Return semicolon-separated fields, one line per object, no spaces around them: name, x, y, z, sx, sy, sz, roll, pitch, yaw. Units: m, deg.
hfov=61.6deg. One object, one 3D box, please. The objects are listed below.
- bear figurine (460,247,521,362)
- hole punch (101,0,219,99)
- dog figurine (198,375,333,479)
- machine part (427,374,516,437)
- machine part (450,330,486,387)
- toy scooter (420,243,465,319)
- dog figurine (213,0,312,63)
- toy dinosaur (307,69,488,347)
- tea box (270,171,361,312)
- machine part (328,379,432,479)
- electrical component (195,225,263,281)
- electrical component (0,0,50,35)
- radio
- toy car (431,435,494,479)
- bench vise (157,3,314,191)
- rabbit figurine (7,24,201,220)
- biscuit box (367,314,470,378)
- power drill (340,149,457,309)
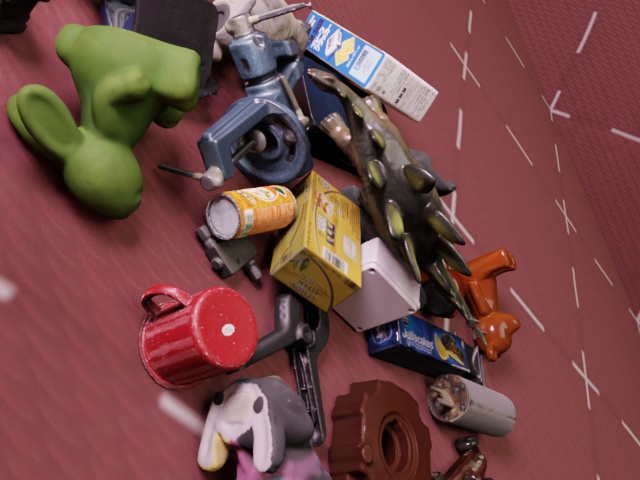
bear figurine;0.344;0.128;1.048;0.120;0.132;0.196;18;49;-61
hole punch;-0.192;-0.231;0.633;0.142;0.092;0.115;-4;107;-53
dog figurine;-0.016;0.253;0.546;0.219;0.108;0.191;37;44;-39
machine part;0.255;0.276;0.893;0.243;0.079;0.079;27;50;-40
machine part;0.262;0.217;0.969;0.138;0.039;0.084;40;48;-32
toy scooter;0.214;0.048;0.978;0.135;0.075;0.184;-13;76;-54
dog figurine;-0.090;-0.290;0.785;0.172;0.121;0.190;-63;147;-9
toy dinosaur;0.118;-0.032;0.715;0.470;0.105;0.199;50;14;-34
tea box;-0.001;-0.002;0.705;0.098;0.068;0.170;38;30;-22
machine part;0.084;0.271;0.701;0.179;0.056;0.179;30;48;-40
electrical component;-0.106;0.016;0.638;0.094;0.021;0.063;58;37;-11
electrical component;-0.309;-0.262;0.499;0.048;0.075;0.119;-41;107;-53
radio;0.027;-0.194;0.885;0.229;0.073;0.131;13;61;-46
toy car;0.216;0.369;0.814;0.202;0.053;0.089;-9;74;-52
bench vise;-0.081;-0.148;0.651;0.241;0.129;0.223;-56;146;-46
rabbit figurine;-0.202;-0.108;0.508;0.159;0.121;0.170;14;83;-36
biscuit box;0.157;0.167;0.845;0.202;0.063;0.059;28;49;-41
power drill;0.136;-0.029;0.880;0.232;0.086;0.207;44;73;-16
